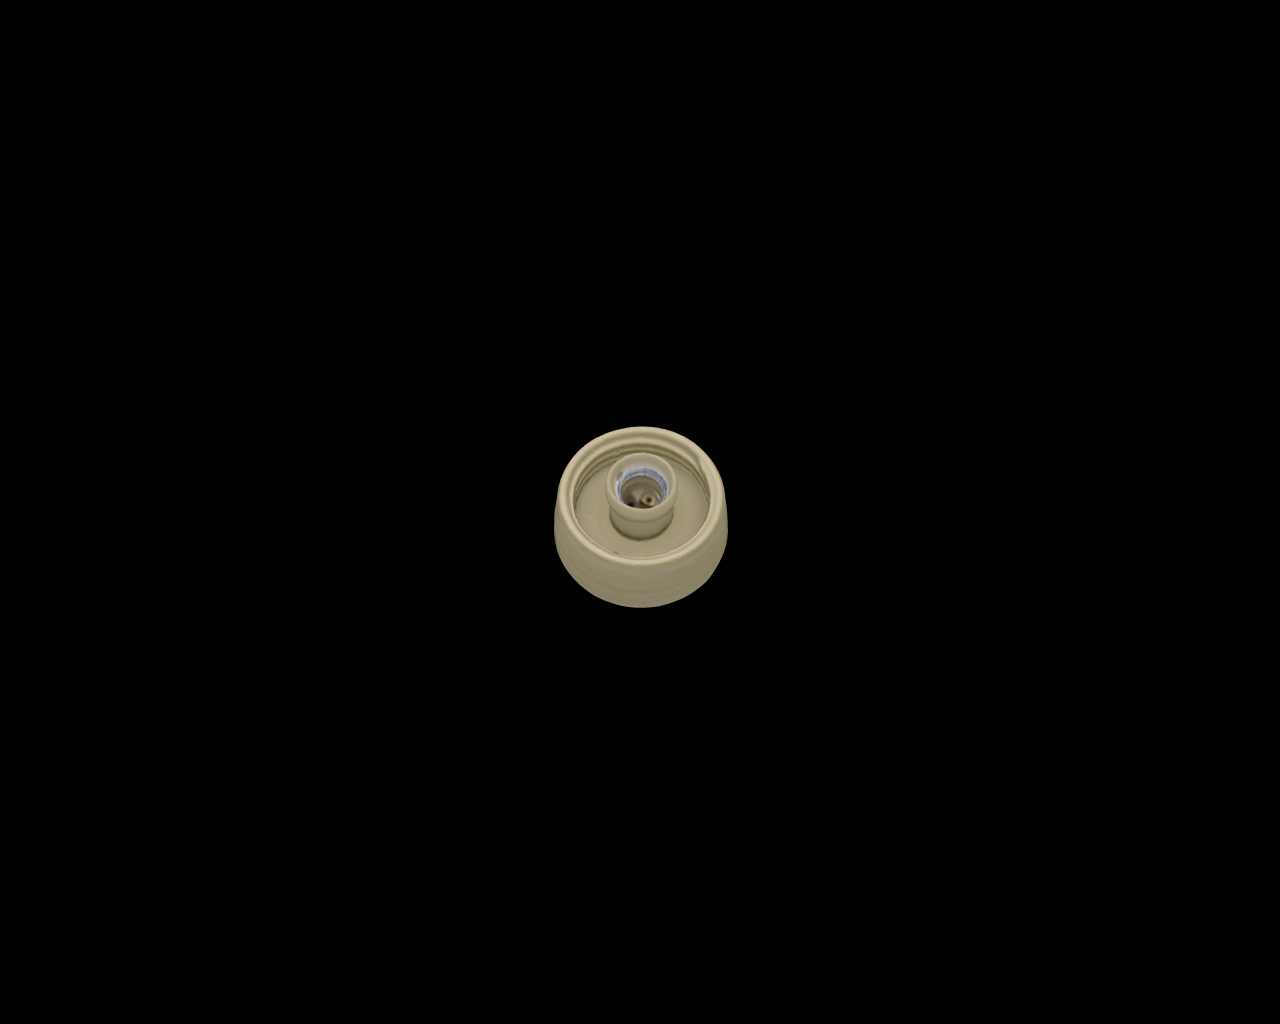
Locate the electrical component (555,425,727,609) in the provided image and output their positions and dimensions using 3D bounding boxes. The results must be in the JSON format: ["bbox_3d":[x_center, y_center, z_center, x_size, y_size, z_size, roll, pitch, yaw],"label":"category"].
[{"bbox_3d":[0.001,-0.003,0.650,0.108,0.108,0.060,0,-32,0],"label":"electrical component"}]
